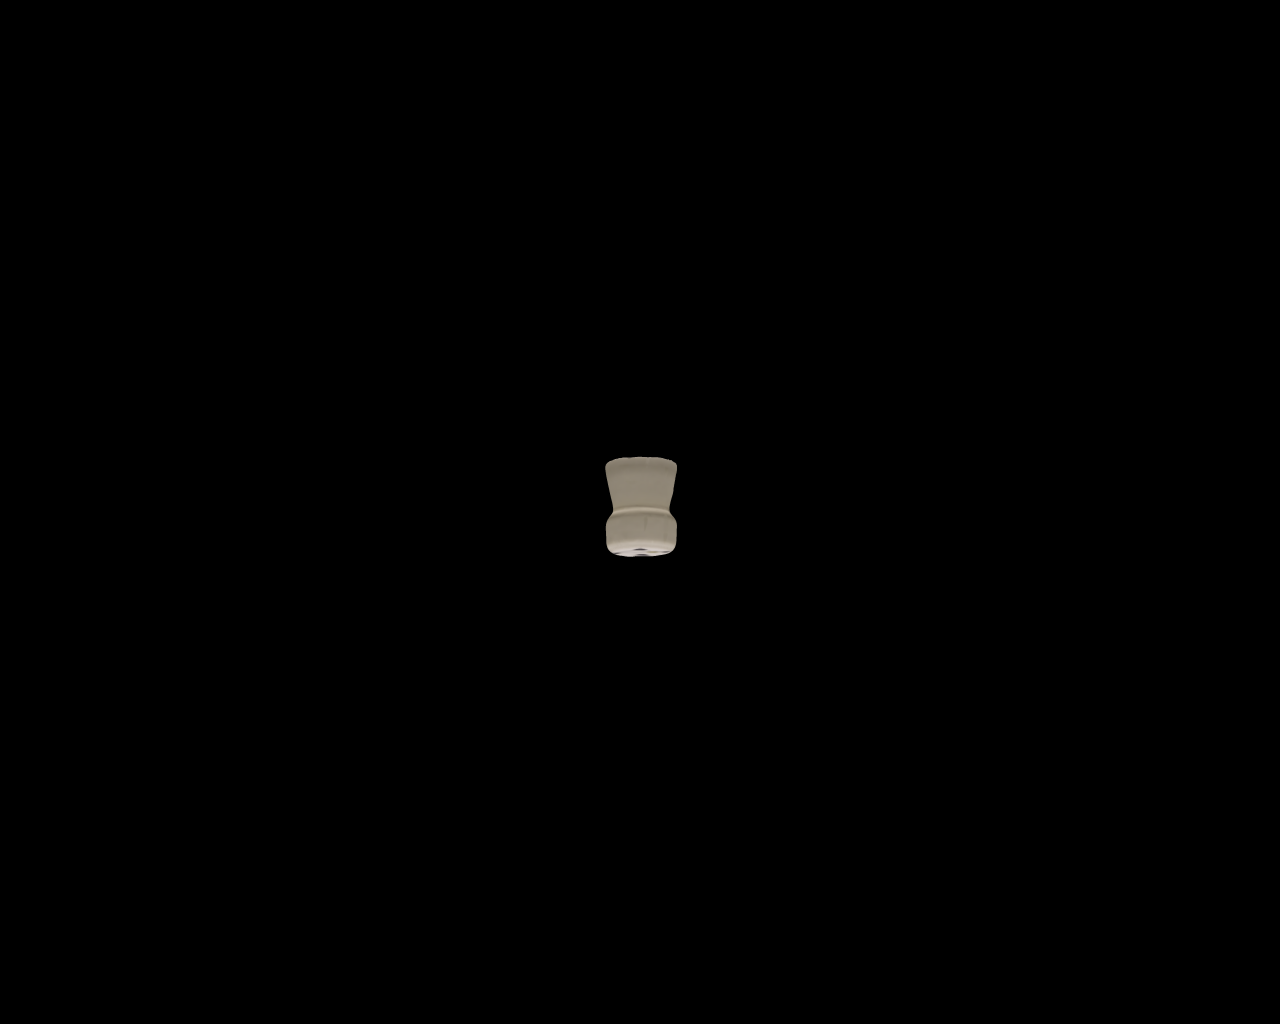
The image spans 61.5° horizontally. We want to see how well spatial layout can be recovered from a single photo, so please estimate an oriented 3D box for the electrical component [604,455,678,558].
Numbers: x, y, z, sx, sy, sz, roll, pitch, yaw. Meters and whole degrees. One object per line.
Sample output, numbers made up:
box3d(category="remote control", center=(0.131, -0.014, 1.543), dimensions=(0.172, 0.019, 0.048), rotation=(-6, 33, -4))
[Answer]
box3d(category="electrical component", center=(0.001, -0.003, 0.650), dimensions=(0.045, 0.055, 0.045), rotation=(0, -11, 0))
